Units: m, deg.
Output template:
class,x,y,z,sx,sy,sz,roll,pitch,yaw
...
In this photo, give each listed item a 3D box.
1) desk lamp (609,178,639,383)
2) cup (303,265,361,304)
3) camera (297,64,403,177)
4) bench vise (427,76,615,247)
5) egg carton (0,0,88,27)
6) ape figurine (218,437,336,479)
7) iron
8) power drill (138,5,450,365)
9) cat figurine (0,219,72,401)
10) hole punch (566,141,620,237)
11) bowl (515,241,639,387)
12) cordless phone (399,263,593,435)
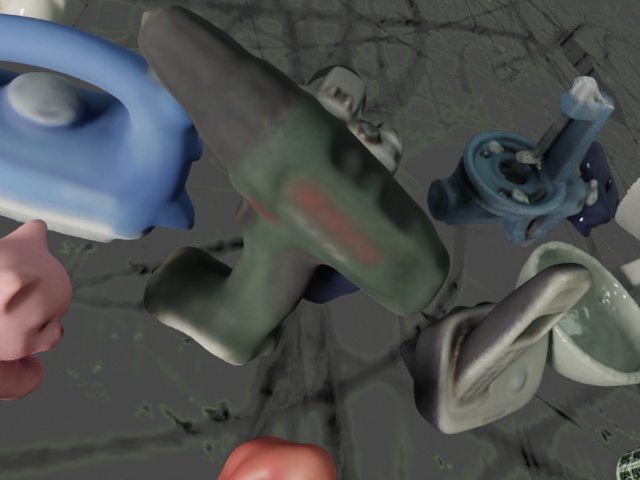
class,x,y,z,sx,sy,sz,roll,pitch,yaw
desk lamp,0.411,0.024,0.665,0.118,0.213,0.203,-6,59,-38
cup,0.004,0.002,0.488,0.092,0.094,0.117,-25,72,-44
camera,0.024,-0.128,0.604,0.143,0.100,0.137,32,44,-9
bench vise,0.251,-0.091,0.644,0.208,0.219,0.121,-10,62,-40
egg carton,-0.265,-0.234,0.513,0.107,0.069,0.150,18,47,-22
ape figurine,-0.023,0.152,0.348,0.078,0.092,0.076,16,48,-23
iron,-0.196,-0.097,0.396,0.259,0.141,0.118,15,48,-24
power drill,-0.041,-0.008,0.381,0.230,0.208,0.076,32,43,-8
cat figurine,-0.184,0.050,0.301,0.067,0.117,0.128,40,43,0
hole punch,0.391,-0.075,0.823,0.101,0.091,0.109,44,43,4
bowl,0.267,0.088,0.615,0.168,0.074,0.167,19,47,-21
cordless phone,0.168,0.080,0.472,0.148,0.184,0.094,-6,59,-38
